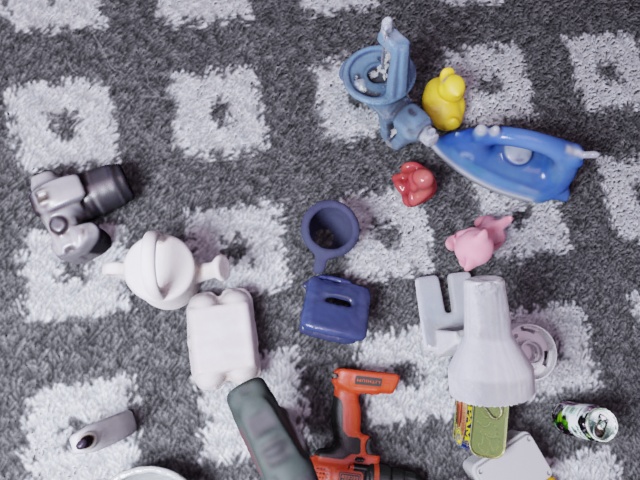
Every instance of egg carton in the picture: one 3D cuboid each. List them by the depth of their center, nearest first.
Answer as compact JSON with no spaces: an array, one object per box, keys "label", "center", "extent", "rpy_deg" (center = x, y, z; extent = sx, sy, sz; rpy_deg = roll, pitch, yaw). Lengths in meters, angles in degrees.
[{"label":"egg carton","center":[-0.149,0.151,0.880],"extent":[0.107,0.069,0.150],"rpy_deg":[-8,80,-9]}]

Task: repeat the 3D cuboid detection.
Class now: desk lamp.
[{"label":"desk lamp","center":[0.226,0.138,0.858],"extent":[0.118,0.213,0.203],"rpy_deg":[-7,79,-8]}]

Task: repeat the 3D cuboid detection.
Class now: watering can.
[{"label":"watering can","center":[-0.222,0.040,0.829],"extent":[0.173,0.194,0.101],"rpy_deg":[-21,82,-11]}]

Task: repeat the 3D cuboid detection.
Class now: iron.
[{"label":"iron","center":[0.326,-0.152,0.968],"extent":[0.258,0.141,0.119],"rpy_deg":[15,77,-4]}]

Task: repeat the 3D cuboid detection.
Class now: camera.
[{"label":"camera","center":[-0.356,-0.054,0.878],"extent":[0.137,0.100,0.143],"rpy_deg":[-24,82,-11]}]

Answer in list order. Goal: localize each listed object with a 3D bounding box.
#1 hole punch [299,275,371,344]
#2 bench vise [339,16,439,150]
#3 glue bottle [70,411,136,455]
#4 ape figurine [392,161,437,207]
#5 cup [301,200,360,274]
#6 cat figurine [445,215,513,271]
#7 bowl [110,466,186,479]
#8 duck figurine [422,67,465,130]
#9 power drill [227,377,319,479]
[{"label":"hole punch","center":[0.022,0.107,0.901],"extent":[0.108,0.091,0.101],"rpy_deg":[12,77,-5]},{"label":"bench vise","center":[0.129,-0.255,0.922],"extent":[0.207,0.219,0.121],"rpy_deg":[33,76,0]},{"label":"glue bottle","center":[-0.304,0.268,0.782],"extent":[0.078,0.173,0.037],"rpy_deg":[-19,81,-11]},{"label":"ape figurine","center":[0.164,-0.096,0.960],"extent":[0.076,0.092,0.078],"rpy_deg":[16,77,-4]},{"label":"cup","center":[0.008,0.003,0.918],"extent":[0.091,0.095,0.118],"rpy_deg":[16,77,-4]},{"label":"cat figurine","center":[0.264,0.001,0.941],"extent":[0.128,0.117,0.067],"rpy_deg":[-35,84,-13]},{"label":"bowl","center":[-0.245,0.403,0.813],"extent":[0.167,0.074,0.167],"rpy_deg":[2,78,-7]},{"label":"duck figurine","center":[0.226,-0.251,1.003],"extent":[0.077,0.086,0.104],"rpy_deg":[-8,80,-9]},{"label":"power drill","center":[-0.053,0.299,0.791],"extent":[0.076,0.208,0.229],"rpy_deg":[-29,83,-12]}]
